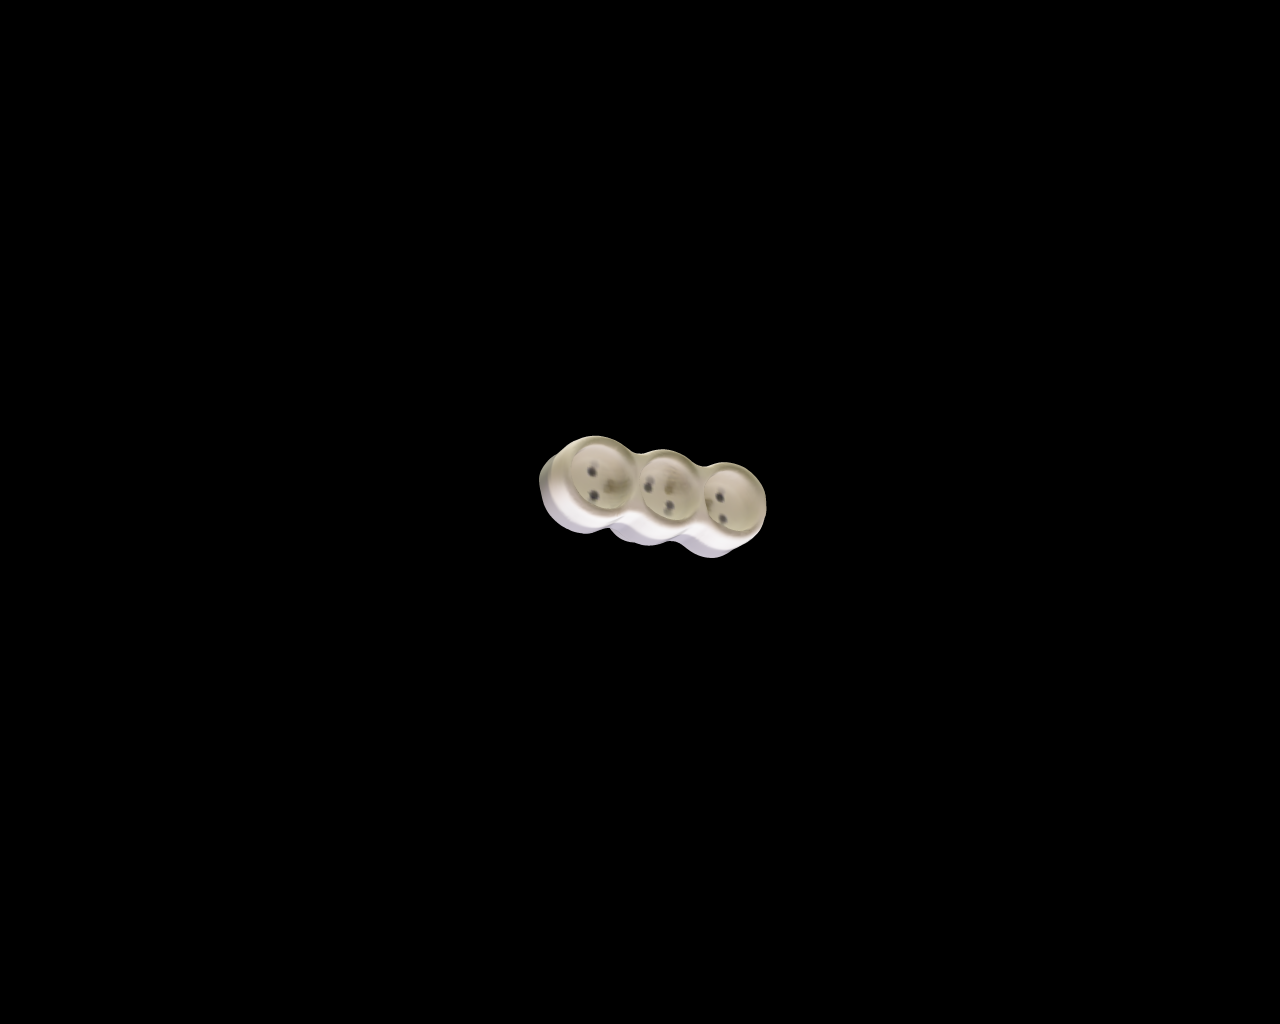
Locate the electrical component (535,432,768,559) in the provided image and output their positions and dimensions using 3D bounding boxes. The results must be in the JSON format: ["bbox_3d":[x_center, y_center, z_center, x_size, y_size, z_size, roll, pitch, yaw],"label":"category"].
[{"bbox_3d":[0.001,-0.003,0.650,0.138,0.052,0.073,11,-23,-27],"label":"electrical component"}]
